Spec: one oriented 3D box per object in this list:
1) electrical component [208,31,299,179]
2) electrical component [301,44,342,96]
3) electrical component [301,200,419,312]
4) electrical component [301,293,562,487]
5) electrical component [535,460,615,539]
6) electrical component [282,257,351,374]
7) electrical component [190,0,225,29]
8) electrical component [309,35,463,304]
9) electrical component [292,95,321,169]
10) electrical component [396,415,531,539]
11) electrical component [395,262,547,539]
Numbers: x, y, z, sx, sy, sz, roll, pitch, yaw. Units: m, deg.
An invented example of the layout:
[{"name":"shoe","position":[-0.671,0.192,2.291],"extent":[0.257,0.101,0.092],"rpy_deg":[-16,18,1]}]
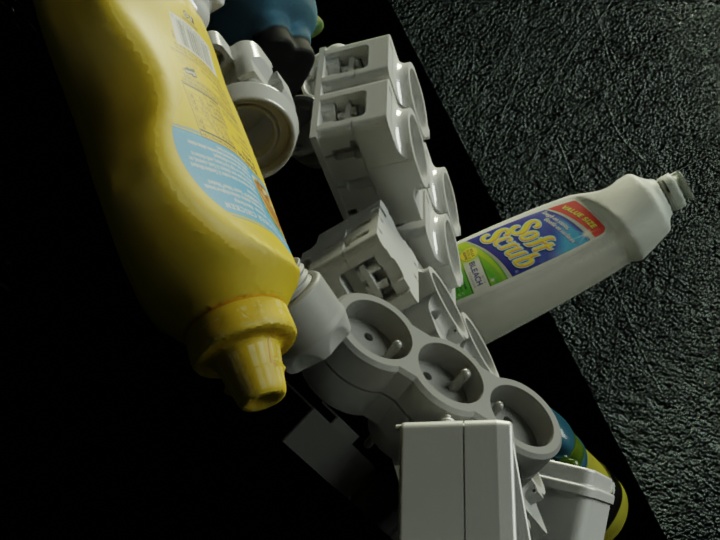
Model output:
[{"name":"electrical component","position":[-0.065,-0.084,0.584],"extent":[0.078,0.058,0.057],"rpy_deg":[53,11,-37]},{"name":"electrical component","position":[-0.018,-0.163,1.008],"extent":[0.059,0.054,0.095],"rpy_deg":[49,16,-47]},{"name":"electrical component","position":[0.000,0.000,0.668],"extent":[0.050,0.056,0.089],"rpy_deg":[58,11,-14]},{"name":"electrical component","position":[0.029,0.077,0.566],"extent":[0.138,0.073,0.052],"rpy_deg":[31,35,-6]},{"name":"electrical component","position":[0.132,0.164,0.756],"extent":[0.113,0.078,0.057],"rpy_deg":[36,66,-66]},{"name":"electrical component","position":[-0.036,0.014,0.504],"extent":[0.062,0.043,0.043],"rpy_deg":[56,12,-17]},{"name":"electrical component","position":[-0.107,-0.144,0.536],"extent":[0.053,0.059,0.095],"rpy_deg":[54,13,-32]},{"name":"electrical component","position":[0.026,-0.061,0.775],"extent":[0.105,0.060,0.186],"rpy_deg":[-87,161,-46]},{"name":"electrical component","position":[-0.036,-0.100,0.785],"extent":[0.045,0.045,0.055],"rpy_deg":[63,11,11]},{"name":"electrical component","position":[0.050,0.111,0.496],"extent":[0.061,0.061,0.096],"rpy_deg":[72,17,-57]},{"name":"electrical component","position":[0.056,0.083,0.702],"extent":[0.105,0.060,0.186],"rpy_deg":[51,15,-42]}]
